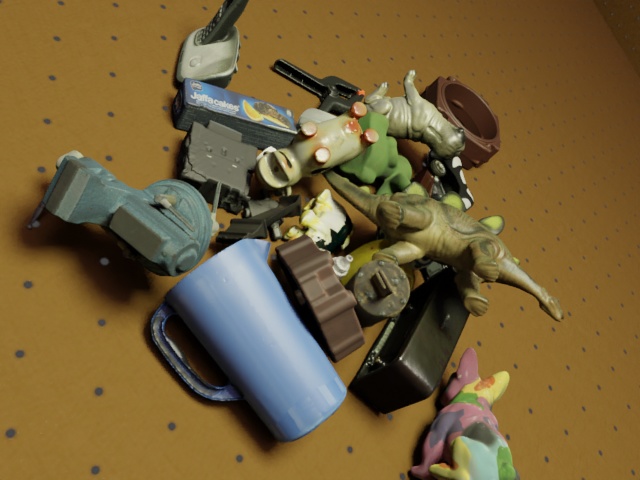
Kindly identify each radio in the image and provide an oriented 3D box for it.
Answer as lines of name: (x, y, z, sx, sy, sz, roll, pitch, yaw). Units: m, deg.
radio: (0.146, 0.151, 0.823, 0.073, 0.131, 0.229, 45, 45, -2)

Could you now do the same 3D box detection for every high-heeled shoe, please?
high-heeled shoe: (0.246, -0.114, 1.112, 0.145, 0.086, 0.249, 51, 37, 0)

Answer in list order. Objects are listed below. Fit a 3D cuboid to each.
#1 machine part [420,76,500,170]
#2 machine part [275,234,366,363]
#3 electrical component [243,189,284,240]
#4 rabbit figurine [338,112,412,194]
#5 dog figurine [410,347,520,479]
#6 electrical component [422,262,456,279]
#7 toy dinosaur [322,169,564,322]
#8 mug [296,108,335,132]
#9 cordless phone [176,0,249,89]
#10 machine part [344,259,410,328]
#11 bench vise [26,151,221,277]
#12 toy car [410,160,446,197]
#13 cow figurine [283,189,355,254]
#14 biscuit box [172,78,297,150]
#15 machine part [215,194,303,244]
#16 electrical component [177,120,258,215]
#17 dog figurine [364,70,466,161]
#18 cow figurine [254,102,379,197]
machine part: (0.337, -0.285, 1.294, 0.201, 0.087, 0.201, 28, 48, -17)
machine part: (0.000, 0.078, 0.736, 0.056, 0.179, 0.179, -27, 77, -10)
electrical component: (-0.092, -0.042, 0.857, 0.063, 0.021, 0.094, 2, 61, -35)
rabbit figurine: (0.126, -0.141, 1.023, 0.170, 0.121, 0.159, 18, 44, -45)
dog figurine: (0.228, 0.265, 0.783, 0.108, 0.191, 0.219, 32, 62, -6)
electrical component: (0.216, 0.024, 1.004, 0.048, 0.075, 0.119, 1, 58, -35)
toy dinosaur: (0.155, -0.019, 0.823, 0.472, 0.105, 0.198, 33, 31, 20)
mug: (0.015, -0.188, 0.951, 0.080, 0.107, 0.109, -66, 154, -6)
cordless phone: (-0.159, -0.336, 0.894, 0.088, 0.184, 0.147, 23, 50, -29)
machine part: (0.071, 0.081, 0.762, 0.079, 0.243, 0.079, 2, 76, -6)
bench vise: (-0.216, -0.032, 0.684, 0.224, 0.128, 0.240, 23, 7, 19)
toy car: (0.191, -0.085, 1.048, 0.053, 0.089, 0.202, 43, 43, -7)
cow figurine: (-0.003, -0.001, 0.864, 0.098, 0.068, 0.167, 43, 43, -12)
biscuit box: (-0.141, -0.205, 0.903, 0.202, 0.063, 0.059, 9, 55, -32)
machine part: (-0.084, -0.028, 0.789, 0.139, 0.084, 0.039, -32, 107, -40)
electrical component: (-0.161, -0.120, 0.836, 0.115, 0.058, 0.134, 20, 51, -27)
dog figurine: (0.183, -0.224, 1.098, 0.191, 0.172, 0.121, 61, 7, 20)
cow figurine: (-0.017, -0.134, 0.842, 0.195, 0.127, 0.085, -28, 87, -25)
